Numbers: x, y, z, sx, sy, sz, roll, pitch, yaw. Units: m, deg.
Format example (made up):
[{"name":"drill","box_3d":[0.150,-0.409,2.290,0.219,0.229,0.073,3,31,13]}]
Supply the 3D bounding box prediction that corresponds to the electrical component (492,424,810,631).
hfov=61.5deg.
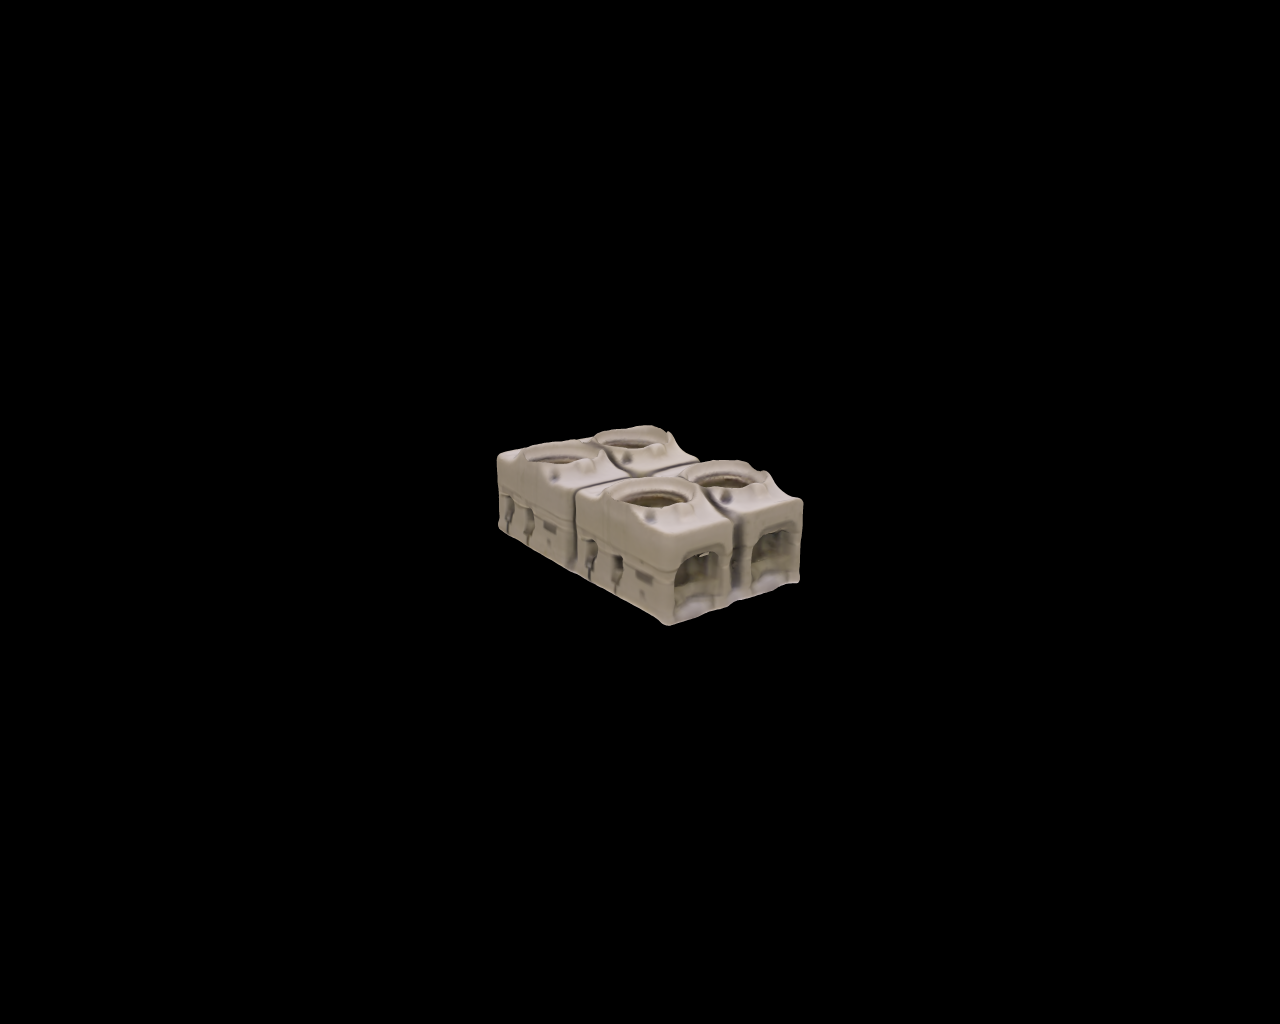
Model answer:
[{"name":"electrical component","box_3d":[0.001,-0.003,0.650,0.105,0.060,0.186,-14,24,-33]}]
